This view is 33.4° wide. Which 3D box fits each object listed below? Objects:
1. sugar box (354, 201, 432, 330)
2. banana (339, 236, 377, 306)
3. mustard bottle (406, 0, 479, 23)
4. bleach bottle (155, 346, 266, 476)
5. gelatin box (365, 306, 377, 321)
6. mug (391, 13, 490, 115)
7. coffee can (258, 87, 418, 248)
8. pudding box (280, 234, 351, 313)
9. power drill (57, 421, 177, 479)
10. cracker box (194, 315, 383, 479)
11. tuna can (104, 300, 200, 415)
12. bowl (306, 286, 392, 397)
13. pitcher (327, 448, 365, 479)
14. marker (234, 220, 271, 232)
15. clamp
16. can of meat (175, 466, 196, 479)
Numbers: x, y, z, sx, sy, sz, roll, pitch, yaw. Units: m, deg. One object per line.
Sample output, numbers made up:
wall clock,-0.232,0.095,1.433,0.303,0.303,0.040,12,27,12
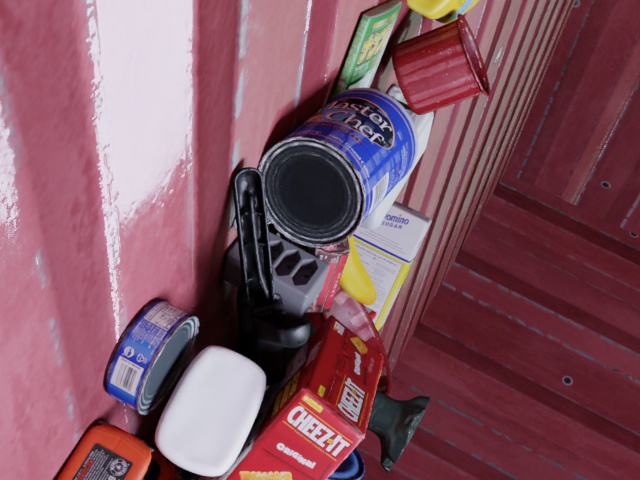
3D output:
sugar box,0.081,0.030,1.511,0.176,0.093,0.048,-65,169,14
banana,0.031,-0.009,1.200,0.037,0.069,0.198,-132,-144,-61
mustard bottle,0.144,-0.283,1.153,0.096,0.058,0.191,-64,169,14
bleach bottle,-0.106,0.160,0.945,0.102,0.068,0.251,-63,-176,-18
gelatin box,0.024,0.094,1.406,0.030,0.089,0.073,-63,169,15
mug,0.130,-0.188,1.150,0.093,0.082,0.117,64,20,-20
coffee can,0.018,-0.068,0.959,0.140,0.103,0.103,-47,160,-55
pudding box,-0.007,0.001,1.032,0.113,0.039,0.090,-102,-159,-43
power drill,-0.184,0.238,0.875,0.188,0.057,0.184,100,17,-65
cracker box,-0.039,0.187,0.921,0.214,0.072,0.164,-50,-176,19
tuna can,-0.130,0.090,0.827,0.086,0.034,0.086,-59,169,-20
bowl,0.020,0.118,1.217,0.055,0.162,0.162,-27,179,17
pitcher,-0.068,0.311,1.157,0.243,0.149,0.145,-61,-146,15
marker,-0.048,-0.024,0.975,0.020,0.020,0.121,-66,169,17
clamp,-0.045,0.067,0.882,0.210,0.036,0.164,96,-20,-47
can of meat,-0.157,0.251,1.029,0.102,0.057,0.084,-63,167,0
